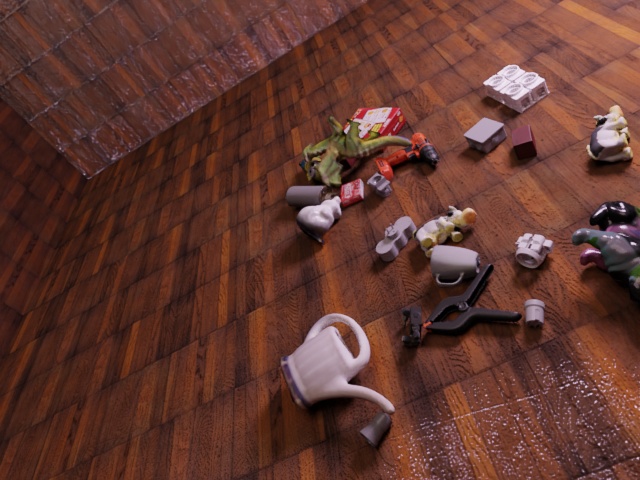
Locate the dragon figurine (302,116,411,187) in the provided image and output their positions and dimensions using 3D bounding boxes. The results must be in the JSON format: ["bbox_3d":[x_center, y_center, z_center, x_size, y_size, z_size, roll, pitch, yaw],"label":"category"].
[{"bbox_3d":[0.092,-0.284,1.749,0.414,0.121,0.243,25,88,40],"label":"dragon figurine"}]

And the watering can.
[{"bbox_3d":[0.026,0.309,1.184,0.224,0.102,0.354,-36,33,4],"label":"watering can"}]

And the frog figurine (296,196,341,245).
[{"bbox_3d":[0.005,-0.083,1.648,0.160,0.122,0.138,-55,18,-6],"label":"frog figurine"}]
